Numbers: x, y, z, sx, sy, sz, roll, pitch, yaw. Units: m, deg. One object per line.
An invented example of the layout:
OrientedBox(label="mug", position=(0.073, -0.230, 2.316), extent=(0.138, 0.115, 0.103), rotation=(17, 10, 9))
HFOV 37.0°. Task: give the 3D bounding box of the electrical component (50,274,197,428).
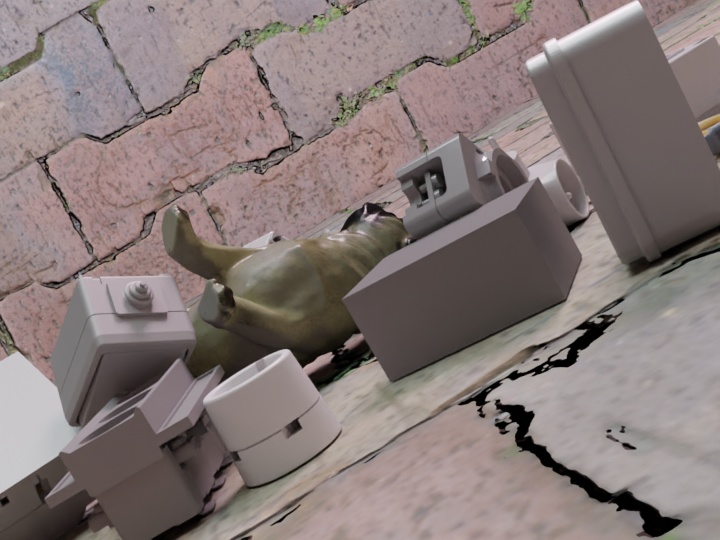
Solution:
OrientedBox(label="electrical component", position=(-0.140, 0.047, 0.641), extent=(0.062, 0.061, 0.096), rotation=(-1, -42, -33))

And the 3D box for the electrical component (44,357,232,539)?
OrientedBox(label="electrical component", position=(-0.106, 0.094, 0.563), extent=(0.079, 0.063, 0.121), rotation=(-30, 6, 3))

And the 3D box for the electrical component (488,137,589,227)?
OrientedBox(label="electrical component", position=(0.100, -0.053, 0.722), extent=(0.077, 0.079, 0.043), rotation=(-27, 19, 29))

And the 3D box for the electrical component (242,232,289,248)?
OrientedBox(label="electrical component", position=(-0.071, 0.029, 0.840), extent=(0.061, 0.062, 0.096), rotation=(-22, 45, 52))

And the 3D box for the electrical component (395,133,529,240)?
OrientedBox(label="electrical component", position=(0.073, -0.038, 0.659), extent=(0.056, 0.050, 0.089), rotation=(-28, -38, 28))

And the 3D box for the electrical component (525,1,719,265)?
OrientedBox(label="electrical component", position=(0.129, -0.066, 0.520), extent=(0.057, 0.113, 0.078), rotation=(-26, 7, 14))

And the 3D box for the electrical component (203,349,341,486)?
OrientedBox(label="electrical component", position=(-0.045, 0.071, 0.530), extent=(0.055, 0.047, 0.055), rotation=(-30, 6, 3))

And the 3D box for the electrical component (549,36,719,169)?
OrientedBox(label="electrical component", position=(0.224, -0.127, 0.849), extent=(0.109, 0.056, 0.109), rotation=(-32, 6, -16))

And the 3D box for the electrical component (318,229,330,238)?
OrientedBox(label="electrical component", position=(0.000, 0.000, 0.803), extent=(0.040, 0.078, 0.040), rotation=(-46, -6, -6))

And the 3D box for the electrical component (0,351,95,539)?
OrientedBox(label="electrical component", position=(-0.258, 0.143, 0.659), extent=(0.186, 0.060, 0.105), rotation=(-33, 45, -29))
